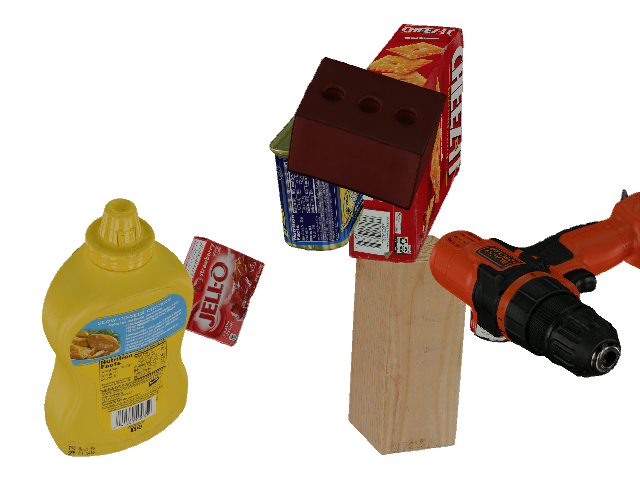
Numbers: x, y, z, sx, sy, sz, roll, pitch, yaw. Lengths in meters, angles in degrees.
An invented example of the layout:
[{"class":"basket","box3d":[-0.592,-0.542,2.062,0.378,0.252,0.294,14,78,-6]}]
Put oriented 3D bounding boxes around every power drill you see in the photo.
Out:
[{"class":"power drill","box3d":[0.196,0.025,0.753,0.187,0.057,0.185,-13,28,-23]}]

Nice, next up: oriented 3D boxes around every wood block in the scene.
[{"class":"wood block","box3d":[0.090,0.106,1.115,0.090,0.206,0.091,-3,16,-20]}]

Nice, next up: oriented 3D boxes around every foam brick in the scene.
[{"class":"foam brick","box3d":[0.026,-0.062,0.619,0.078,0.053,0.051,18,-35,9]}]

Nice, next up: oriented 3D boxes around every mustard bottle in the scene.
[{"class":"mustard bottle","box3d":[-0.129,0.053,0.681,0.096,0.192,0.058,-17,47,-28]}]

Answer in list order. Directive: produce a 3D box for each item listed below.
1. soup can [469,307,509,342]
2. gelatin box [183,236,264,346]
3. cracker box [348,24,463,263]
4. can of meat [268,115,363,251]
[{"class":"soup can","box3d":[0.224,0.068,1.344,0.068,0.102,0.068,0,23,0]},{"class":"gelatin box","box3d":[-0.103,0.050,1.034,0.073,0.089,0.030,25,-8,-37]},{"class":"cracker box","box3d":[0.086,-0.098,1.016,0.072,0.164,0.213,7,28,16]},{"class":"can of meat","box3d":[0.000,-0.049,0.846,0.057,0.084,0.102,1,24,15]}]
